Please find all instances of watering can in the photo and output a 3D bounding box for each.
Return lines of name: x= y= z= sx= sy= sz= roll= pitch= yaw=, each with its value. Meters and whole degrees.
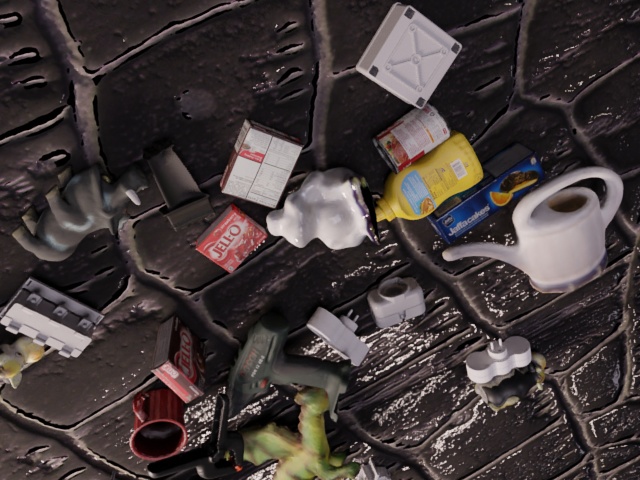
watering can: x=0.394 y=0.006 z=0.926 sx=0.348 sy=0.106 sz=0.220 roll=-29 pitch=120 yaw=-2

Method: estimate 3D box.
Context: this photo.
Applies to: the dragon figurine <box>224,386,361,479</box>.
dragon figurine: x=-0.077 y=0.446 z=1.023 sx=0.242 sy=0.123 sz=0.407 roll=35 pitch=100 yaw=-10

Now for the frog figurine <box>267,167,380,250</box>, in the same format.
frog figurine: x=0.002 y=-0.040 z=0.799 sx=0.159 sy=0.126 sz=0.134 roll=-13 pitch=135 yaw=17
